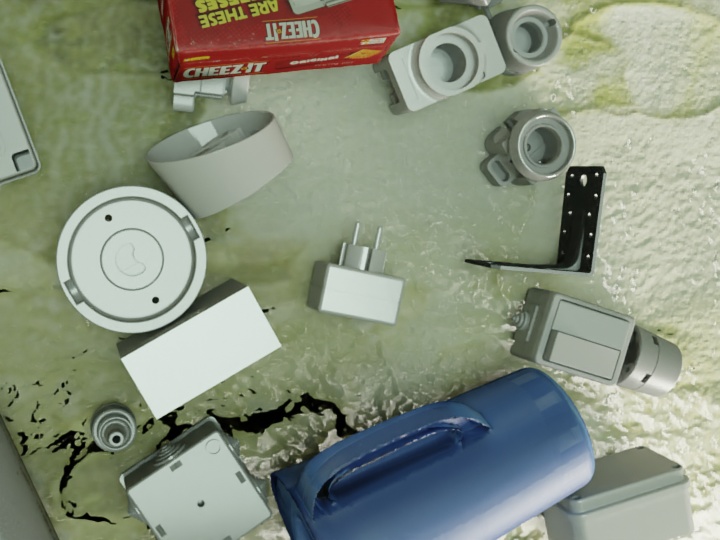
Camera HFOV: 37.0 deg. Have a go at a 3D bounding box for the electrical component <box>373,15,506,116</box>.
[{"bbox_3d":[0.065,-0.165,0.868,0.089,0.056,0.050,-25,100,-12],"label":"electrical component"}]

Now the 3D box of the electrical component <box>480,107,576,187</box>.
[{"bbox_3d":[0.144,-0.102,0.893,0.078,0.057,0.058,-42,103,-9],"label":"electrical component"}]

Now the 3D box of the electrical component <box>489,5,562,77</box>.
[{"bbox_3d":[0.135,-0.190,0.889,0.055,0.047,0.055,-1,94,-15],"label":"electrical component"}]

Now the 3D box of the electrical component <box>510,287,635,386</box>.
[{"bbox_3d":[0.175,0.055,0.910,0.096,0.061,0.061,18,89,-15],"label":"electrical component"}]

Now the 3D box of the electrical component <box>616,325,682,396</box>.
[{"bbox_3d":[0.246,0.080,0.934,0.047,0.055,0.055,21,88,-19],"label":"electrical component"}]

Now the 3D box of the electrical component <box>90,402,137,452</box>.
[{"bbox_3d":[-0.187,0.122,0.817,0.035,0.061,0.035,-1,94,-15],"label":"electrical component"}]

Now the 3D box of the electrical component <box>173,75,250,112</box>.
[{"bbox_3d":[-0.113,-0.153,0.827,0.055,0.048,0.066,5,92,-8],"label":"electrical component"}]

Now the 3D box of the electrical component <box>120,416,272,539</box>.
[{"bbox_3d":[-0.127,0.177,0.843,0.100,0.048,0.099,-33,101,-11],"label":"electrical component"}]

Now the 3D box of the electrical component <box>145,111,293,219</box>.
[{"bbox_3d":[-0.103,-0.084,0.809,0.099,0.099,0.064,-35,107,-10],"label":"electrical component"}]

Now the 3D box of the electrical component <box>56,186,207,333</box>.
[{"bbox_3d":[-0.172,-0.008,0.811,0.108,0.060,0.108,0,91,-13],"label":"electrical component"}]

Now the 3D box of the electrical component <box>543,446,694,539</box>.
[{"bbox_3d":[0.219,0.199,0.923,0.113,0.078,0.057,-14,100,-14],"label":"electrical component"}]

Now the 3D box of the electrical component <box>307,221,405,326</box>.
[{"bbox_3d":[0.000,0.000,0.866,0.066,0.047,0.076,12,91,-15],"label":"electrical component"}]

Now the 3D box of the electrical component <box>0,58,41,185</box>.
[{"bbox_3d":[-0.301,-0.106,0.774,0.109,0.056,0.108,-21,99,-13],"label":"electrical component"}]

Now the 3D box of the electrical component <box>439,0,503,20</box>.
[{"bbox_3d":[0.098,-0.238,0.874,0.065,0.047,0.076,-59,141,-21],"label":"electrical component"}]
